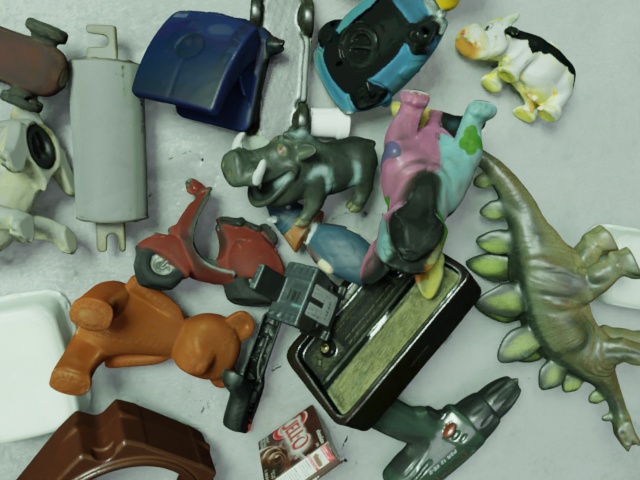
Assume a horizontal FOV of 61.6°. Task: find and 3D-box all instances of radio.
[{"bbox_3d":[0.074,0.103,0.658,0.229,0.131,0.073,-49,141,-1],"label":"radio"}]

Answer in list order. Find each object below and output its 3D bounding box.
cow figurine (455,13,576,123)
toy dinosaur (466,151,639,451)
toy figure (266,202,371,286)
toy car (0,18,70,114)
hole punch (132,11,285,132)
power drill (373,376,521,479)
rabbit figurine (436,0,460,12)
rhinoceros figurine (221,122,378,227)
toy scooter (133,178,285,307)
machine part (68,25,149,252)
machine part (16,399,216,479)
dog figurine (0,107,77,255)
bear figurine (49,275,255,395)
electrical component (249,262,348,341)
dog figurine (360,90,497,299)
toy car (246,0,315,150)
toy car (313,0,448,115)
[{"bbox_3d":[0.252,-0.230,0.677,0.167,0.068,0.098,36,85,-20],"label":"cow figurine"},{"bbox_3d":[0.302,0.061,0.701,0.199,0.105,0.471,-22,91,12],"label":"toy dinosaur"},{"bbox_3d":[-0.002,-0.002,0.650,0.155,0.064,0.057,33,121,16],"label":"toy figure"},{"bbox_3d":[-0.346,-0.197,0.541,0.202,0.053,0.089,21,97,6],"label":"toy car"},{"bbox_3d":[-0.123,-0.182,0.566,0.142,0.092,0.115,17,100,23],"label":"hole punch"},{"bbox_3d":[0.141,0.230,0.735,0.207,0.086,0.232,40,92,-24],"label":"power drill"},{"bbox_3d":[0.087,-0.338,0.594,0.173,0.122,0.162,-10,98,-10],"label":"rabbit figurine"},{"bbox_3d":[-0.017,-0.077,0.603,0.190,0.073,0.112,-9,140,-29],"label":"rhinoceros figurine"},{"bbox_3d":[-0.118,0.002,0.630,0.184,0.075,0.135,15,68,-28],"label":"toy scooter"},{"bbox_3d":[-0.228,-0.106,0.585,0.079,0.079,0.243,0,99,-13],"label":"machine part"},{"bbox_3d":[-0.236,0.302,0.623,0.200,0.087,0.201,39,89,-35],"label":"machine part"},{"bbox_3d":[-0.372,-0.044,0.561,0.191,0.121,0.172,-8,68,6],"label":"dog figurine"},{"bbox_3d":[-0.179,0.121,0.614,0.196,0.132,0.120,23,104,-10],"label":"bear figurine"},{"bbox_3d":[-0.024,0.064,0.620,0.119,0.048,0.075,43,65,-48],"label":"electrical component"},{"bbox_3d":[0.111,-0.049,0.610,0.109,0.191,0.219,15,93,2],"label":"dog figurine"},{"bbox_3d":[-0.048,-0.197,0.622,0.073,0.056,0.201,3,98,-6],"label":"toy car"},{"bbox_3d":[0.078,-0.223,0.617,0.161,0.103,0.109,-36,81,36],"label":"toy car"}]
